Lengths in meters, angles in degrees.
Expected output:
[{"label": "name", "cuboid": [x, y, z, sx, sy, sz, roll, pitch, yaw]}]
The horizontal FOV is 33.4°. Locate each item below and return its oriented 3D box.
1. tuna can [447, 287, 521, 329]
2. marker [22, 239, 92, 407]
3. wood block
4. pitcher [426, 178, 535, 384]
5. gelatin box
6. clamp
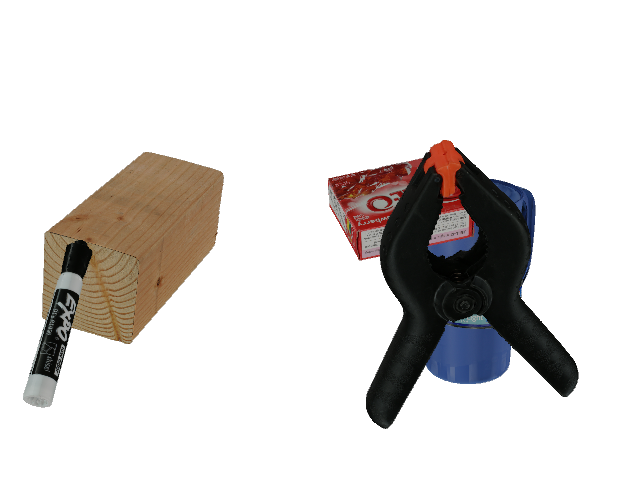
[{"label": "tuna can", "cuboid": [0.135, 0.048, 0.945, 0.086, 0.034, 0.086, 0, 17, 0]}, {"label": "marker", "cuboid": [-0.174, 0.053, 0.714, 0.020, 0.121, 0.020, 6, -32, 3]}, {"label": "wood block", "cuboid": [-0.172, 0.000, 1.009, 0.090, 0.091, 0.205, 15, 28, 10]}, {"label": "pitcher", "cuboid": [0.191, 0.047, 1.328, 0.149, 0.243, 0.145, 1, 21, 10]}, {"label": "gelatin box", "cuboid": [0.057, -0.025, 0.769, 0.089, 0.030, 0.073, -12, 36, -10]}, {"label": "clamp", "cuboid": [0.066, 0.032, 0.574, 0.120, 0.171, 0.039, -21, 27, 0]}]
